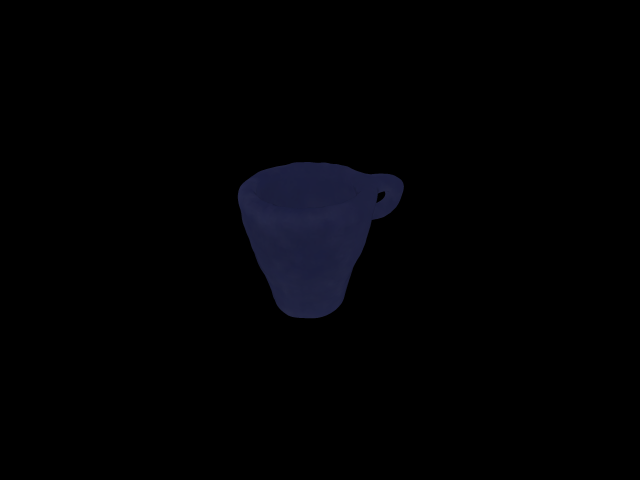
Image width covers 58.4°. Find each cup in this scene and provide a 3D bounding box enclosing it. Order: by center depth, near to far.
[{"bbox_3d":[0.004,0.001,0.400,0.118,0.095,0.091,-13,32,-22],"label":"cup"}]
